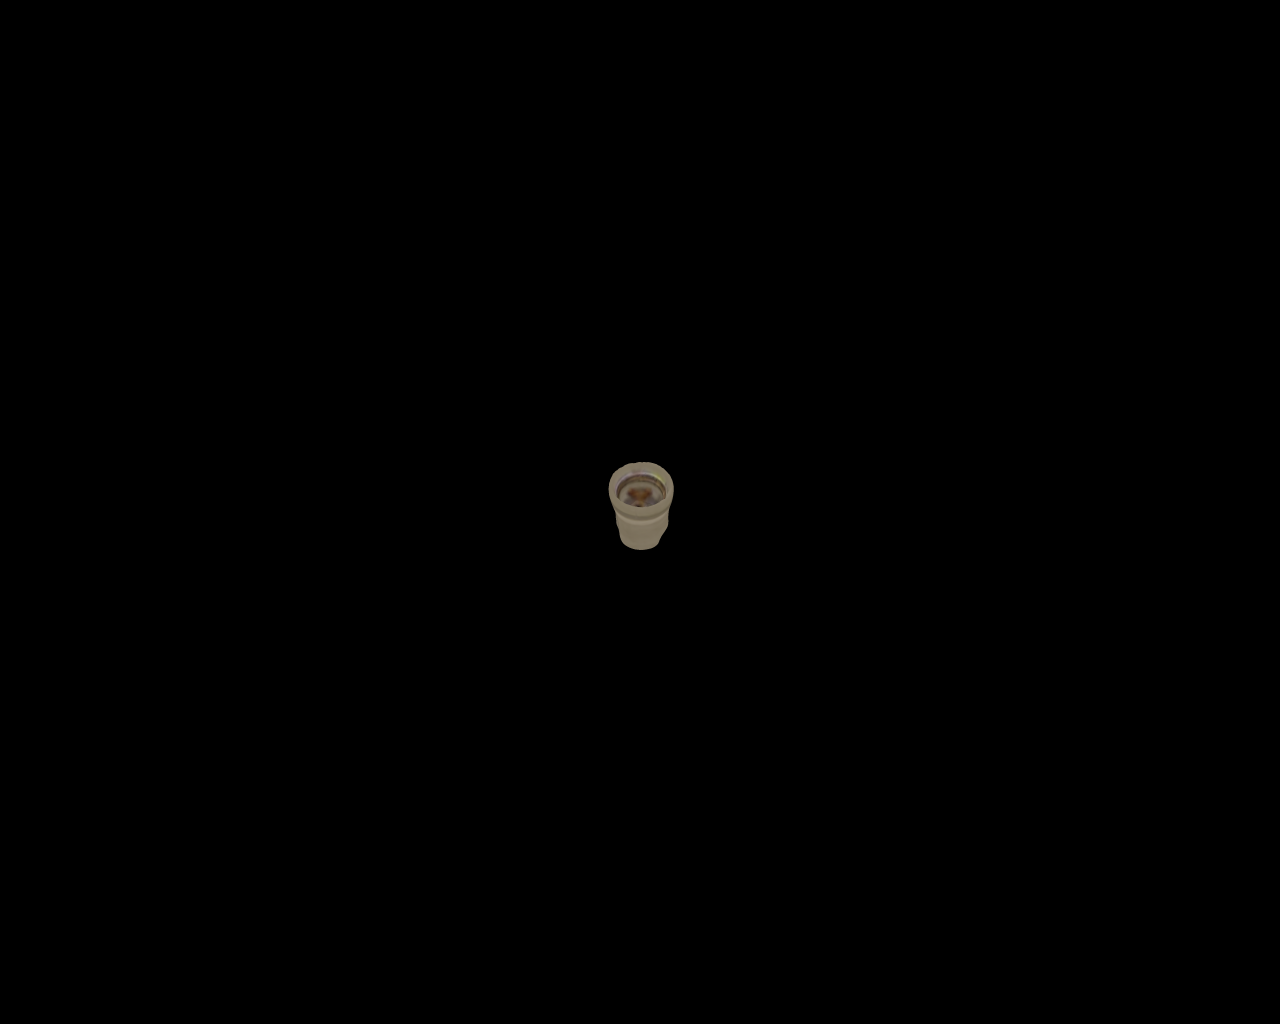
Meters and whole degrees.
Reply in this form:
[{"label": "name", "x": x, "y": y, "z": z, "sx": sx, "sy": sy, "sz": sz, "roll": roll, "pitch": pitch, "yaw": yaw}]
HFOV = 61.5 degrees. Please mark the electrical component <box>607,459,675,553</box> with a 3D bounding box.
[{"label": "electrical component", "x": 0.001, "y": -0.003, "z": 0.650, "sx": 0.040, "sy": 0.040, "sz": 0.046, "roll": 0, "pitch": -40, "yaw": 0}]
